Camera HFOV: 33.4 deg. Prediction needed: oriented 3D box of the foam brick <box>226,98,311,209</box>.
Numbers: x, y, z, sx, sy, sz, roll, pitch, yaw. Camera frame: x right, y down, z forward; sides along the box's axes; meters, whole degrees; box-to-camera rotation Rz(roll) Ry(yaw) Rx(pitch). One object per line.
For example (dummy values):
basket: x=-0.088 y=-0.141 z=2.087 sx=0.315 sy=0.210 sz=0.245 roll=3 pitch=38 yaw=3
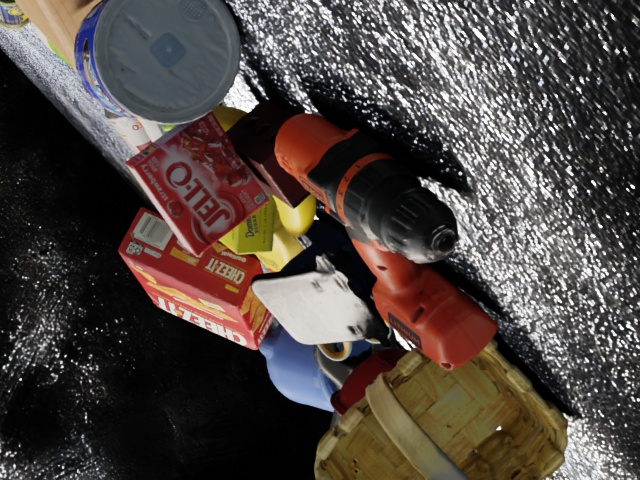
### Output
foam brick: x=-0.032 y=-0.069 z=0.835 sx=0.078 sy=0.053 sz=0.051 roll=33 pitch=164 yaw=54

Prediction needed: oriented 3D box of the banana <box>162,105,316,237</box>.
banana: x=-0.048 y=-0.063 z=0.920 sx=0.070 sy=0.037 sz=0.197 roll=-7 pitch=146 yaw=35

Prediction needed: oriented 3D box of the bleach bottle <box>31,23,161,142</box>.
bleach bottle: x=-0.213 y=-0.173 z=1.208 sx=0.251 sy=0.068 sz=0.102 roll=44 pitch=171 yaw=7

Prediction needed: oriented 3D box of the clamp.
clamp: x=0.061 y=0.146 z=1.204 sx=0.036 sy=0.164 sz=0.210 roll=-102 pitch=-4 yaw=-72

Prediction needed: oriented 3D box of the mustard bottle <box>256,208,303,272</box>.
mustard bottle: x=-0.028 y=0.025 z=1.210 sx=0.096 sy=0.058 sz=0.191 roll=21 pitch=155 yaw=45

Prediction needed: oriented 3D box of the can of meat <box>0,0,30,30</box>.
can of meat: x=-0.279 y=-0.257 z=1.022 sx=0.057 sy=0.102 sz=0.084 roll=49 pitch=169 yaw=-6

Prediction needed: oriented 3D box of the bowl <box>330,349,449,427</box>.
bowl: x=0.093 y=0.143 z=1.014 sx=0.162 sy=0.055 sz=0.162 roll=10 pitch=-171 yaw=-2

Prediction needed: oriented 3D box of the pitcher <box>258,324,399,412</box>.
pitcher: x=0.030 y=0.160 z=1.361 sx=0.145 sy=0.149 sz=0.243 roll=64 pitch=166 yaw=-6

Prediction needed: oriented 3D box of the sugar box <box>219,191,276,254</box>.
sugar box: x=-0.100 y=-0.054 z=1.106 sx=0.176 sy=0.048 sz=0.093 roll=29 pitch=119 yaw=58

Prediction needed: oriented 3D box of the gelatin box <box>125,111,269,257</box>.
gelatin box: x=-0.092 y=-0.043 z=0.809 sx=0.089 sy=0.073 sz=0.030 roll=58 pitch=166 yaw=-24

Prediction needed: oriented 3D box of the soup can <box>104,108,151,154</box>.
soup can: x=-0.214 y=-0.140 z=1.337 sx=0.069 sy=0.068 sz=0.102 roll=36 pitch=165 yaw=53

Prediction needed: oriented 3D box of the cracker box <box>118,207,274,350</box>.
cracker box: x=-0.148 y=0.055 z=1.334 sx=0.164 sy=0.072 sz=0.214 roll=24 pitch=163 yaw=11

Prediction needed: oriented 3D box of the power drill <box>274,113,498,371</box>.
power drill: x=0.057 y=0.007 z=0.735 sx=0.185 sy=0.057 sz=0.187 roll=43 pitch=168 yaw=50

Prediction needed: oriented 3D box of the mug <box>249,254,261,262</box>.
mug: x=-0.118 y=0.000 z=1.450 sx=0.093 sy=0.081 sz=0.117 roll=53 pitch=169 yaw=-34

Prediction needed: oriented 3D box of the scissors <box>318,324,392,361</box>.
scissors: x=0.024 y=0.041 z=1.123 sx=0.016 sy=0.096 sz=0.202 roll=-77 pitch=-18 yaw=-61

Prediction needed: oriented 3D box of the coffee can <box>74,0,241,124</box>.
coffee can: x=-0.125 y=-0.140 z=0.798 sx=0.102 sy=0.102 sz=0.140 roll=50 pitch=171 yaw=-18

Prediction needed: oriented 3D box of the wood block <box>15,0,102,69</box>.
wood block: x=-0.206 y=-0.226 z=0.847 sx=0.091 sy=0.090 sz=0.206 roll=47 pitch=172 yaw=10
